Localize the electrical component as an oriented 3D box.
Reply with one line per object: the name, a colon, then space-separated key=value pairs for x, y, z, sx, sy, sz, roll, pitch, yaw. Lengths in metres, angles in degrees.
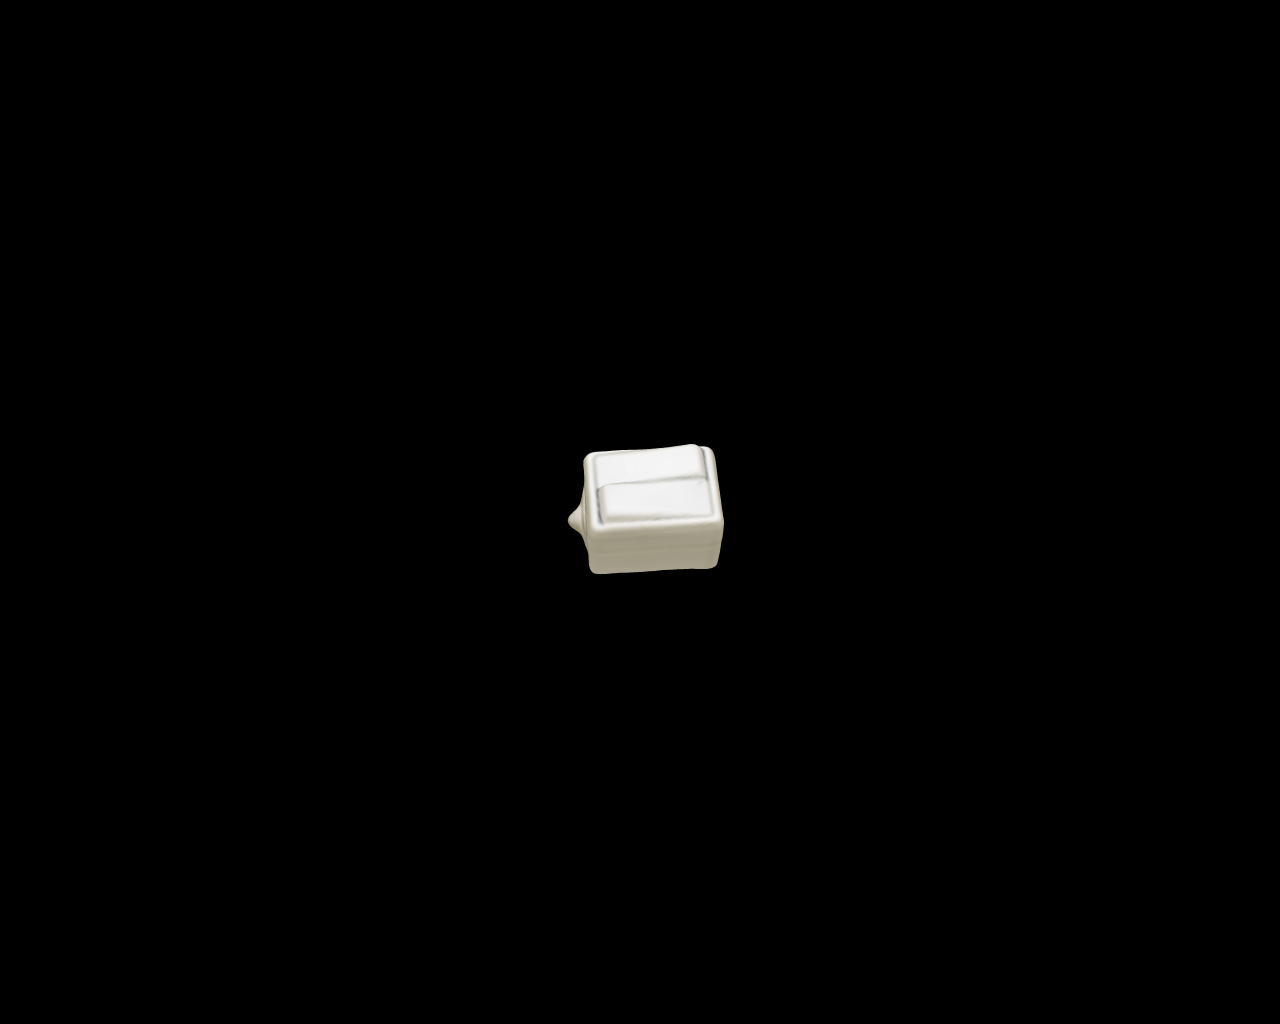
electrical component: x=0.001 y=-0.003 z=0.650 sx=0.096 sy=0.062 sz=0.061 roll=-3 pitch=-34 yaw=-2
